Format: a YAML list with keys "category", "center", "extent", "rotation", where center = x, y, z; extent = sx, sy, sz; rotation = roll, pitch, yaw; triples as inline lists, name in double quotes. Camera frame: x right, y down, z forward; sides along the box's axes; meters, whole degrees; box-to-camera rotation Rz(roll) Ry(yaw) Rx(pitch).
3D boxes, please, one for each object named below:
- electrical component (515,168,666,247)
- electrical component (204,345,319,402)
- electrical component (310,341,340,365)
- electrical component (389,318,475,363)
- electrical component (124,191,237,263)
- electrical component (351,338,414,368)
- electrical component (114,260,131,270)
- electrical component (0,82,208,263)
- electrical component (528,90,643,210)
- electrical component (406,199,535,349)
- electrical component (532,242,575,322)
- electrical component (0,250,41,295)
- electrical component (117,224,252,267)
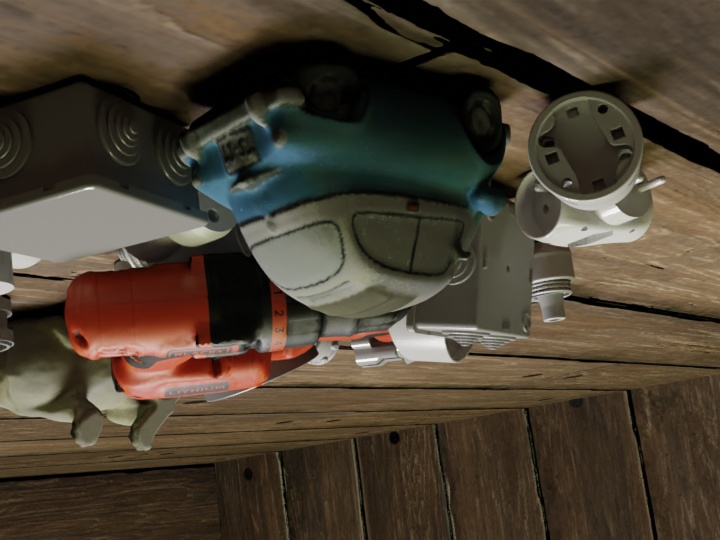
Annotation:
- category: "electrical component"
  center: [0.149, -0.044, 0.652]
  extent: [0.077, 0.043, 0.079]
  rotation: [1, 166, -33]
- category: "electrical component"
  center: [-0.097, 0.067, 0.953]
  extent: [0.108, 0.060, 0.108]
  rotation: [-22, -177, 1]
- category: "electrical component"
  center: [-0.052, 0.063, 1.029]
  extent: [0.048, 0.048, 0.062]
  rotation: [-14, 159, 29]
- category: "electrical component"
  center: [0.058, 0.017, 0.760]
  extent: [0.064, 0.099, 0.099]
  rotation: [-6, 170, 27]
- category: "electrical component"
  center: [-0.095, -0.032, 0.557]
  extent: [0.055, 0.045, 0.045]
  rotation: [-18, 164, 38]
- category: "electrical component"
  center: [0.026, 0.065, 1.049]
  extent: [0.057, 0.058, 0.078]
  rotation: [-7, 168, 10]
- category: "electrical component"
  center: [-0.142, 0.017, 0.749]
  extent: [0.055, 0.047, 0.055]
  rotation: [-7, 168, -2]
- category: "electrical component"
  center: [-0.129, -0.041, 0.481]
  extent: [0.100, 0.048, 0.100]
  rotation: [-13, 167, 22]
- category: "electrical component"
  center: [0.116, -0.058, 0.545]
  extent: [0.055, 0.055, 0.047]
  rotation: [-11, 171, 15]
- category: "electrical component"
  center: [0.073, -0.001, 0.679]
  extent: [0.048, 0.099, 0.100]
  rotation: [0, 173, 31]
- category: "electrical component"
  center: [0.150, 0.010, 0.856]
  extent: [0.043, 0.062, 0.043]
  rotation: [-7, 168, -2]
- category: "electrical component"
  center: [-0.188, -0.010, 0.519]
  extent: [0.043, 0.079, 0.077]
  rotation: [-14, 167, 23]
- category: "electrical component"
  center: [-0.102, -0.018, 0.620]
  extent: [0.081, 0.043, 0.043]
  rotation: [-11, 167, 15]
